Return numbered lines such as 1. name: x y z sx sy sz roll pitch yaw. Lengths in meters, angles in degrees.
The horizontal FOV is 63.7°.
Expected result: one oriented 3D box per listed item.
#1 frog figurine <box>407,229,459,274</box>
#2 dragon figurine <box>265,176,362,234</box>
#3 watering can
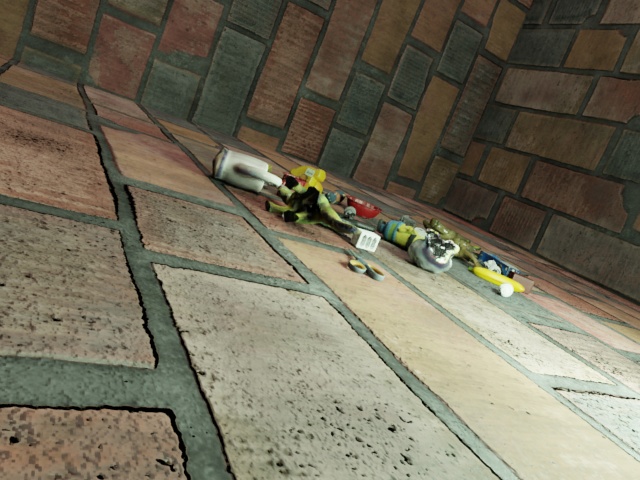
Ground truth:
1. frog figurine: 0.322 0.049 1.531 0.137 0.125 0.157 11 -24 -12
2. dragon figurine: 0.004 -0.073 1.460 0.415 0.122 0.241 31 6 35
3. watering can: -0.237 -0.214 1.661 0.224 0.104 0.348 19 0 -11
